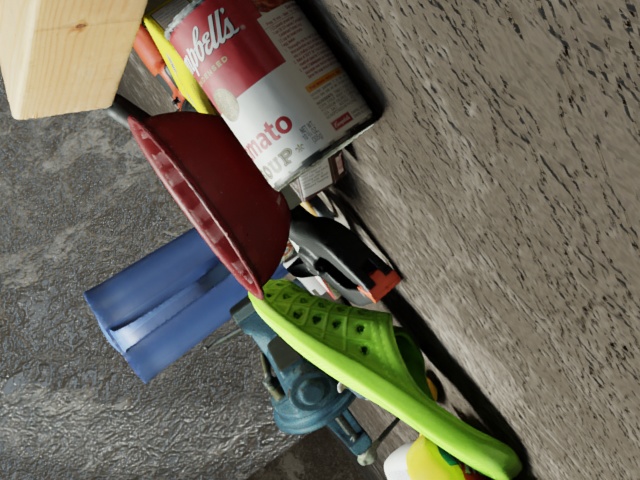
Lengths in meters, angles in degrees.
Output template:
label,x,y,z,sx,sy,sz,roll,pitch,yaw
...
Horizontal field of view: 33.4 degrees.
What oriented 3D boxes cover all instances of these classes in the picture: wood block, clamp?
label,x,y,z,sx,sy,sz,roll,pitch,yaw
wood block,-0.202,-0.184,0.851,0.206,0.090,0.090,-44,60,62
clamp,-0.124,-0.079,1.101,0.210,0.036,0.164,36,-176,22
clamp,-0.005,0.000,0.833,0.120,0.039,0.172,50,164,-30

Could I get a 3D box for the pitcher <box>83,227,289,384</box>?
label,x,y,z,sx,sy,sz,roll,pitch,yaw
pitcher,-0.151,0.055,1.284,0.149,0.242,0.145,49,170,41

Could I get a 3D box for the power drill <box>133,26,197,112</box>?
label,x,y,z,sx,sy,sz,roll,pitch,yaw
power drill,-0.144,-0.169,0.985,0.187,0.057,0.184,57,173,-8

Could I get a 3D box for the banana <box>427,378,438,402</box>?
label,x,y,z,sx,sy,sz,roll,pitch,yaw
banana,0.074,0.136,1.009,0.069,0.037,0.198,56,172,-15

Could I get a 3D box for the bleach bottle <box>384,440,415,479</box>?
label,x,y,z,sx,sy,sz,roll,pitch,yaw
bleach bottle,0.127,0.257,1.112,0.102,0.068,0.251,55,170,6

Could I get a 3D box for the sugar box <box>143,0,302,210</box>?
label,x,y,z,sx,sy,sz,roll,pitch,yaw
sugar box,-0.066,-0.107,0.807,0.176,0.048,0.093,51,171,40

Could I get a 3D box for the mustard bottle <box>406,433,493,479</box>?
label,x,y,z,sx,sy,sz,roll,pitch,yaw
mustard bottle,0.116,0.204,0.856,0.096,0.058,0.191,31,-160,-23

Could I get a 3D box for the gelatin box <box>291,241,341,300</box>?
label,x,y,z,sx,sy,sz,roll,pitch,yaw
gelatin box,-0.006,0.001,0.966,0.089,0.030,0.073,60,173,-28

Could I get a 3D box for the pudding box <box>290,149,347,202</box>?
label,x,y,z,sx,sy,sz,roll,pitch,yaw
pudding box,-0.031,-0.092,0.667,0.114,0.039,0.090,49,166,32

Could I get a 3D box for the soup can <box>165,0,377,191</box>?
label,x,y,z,sx,sy,sz,roll,pitch,yaw
soup can,-0.025,-0.085,0.563,0.102,0.068,0.068,55,173,-2

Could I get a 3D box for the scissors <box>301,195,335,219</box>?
label,x,y,z,sx,sy,sz,roll,pitch,yaw
scissors,-0.025,-0.047,0.928,0.096,0.016,0.202,53,175,1

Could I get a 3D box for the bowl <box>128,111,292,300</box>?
label,x,y,z,sx,sy,sz,roll,pitch,yaw
bowl,-0.069,-0.036,0.765,0.162,0.055,0.162,52,170,12
